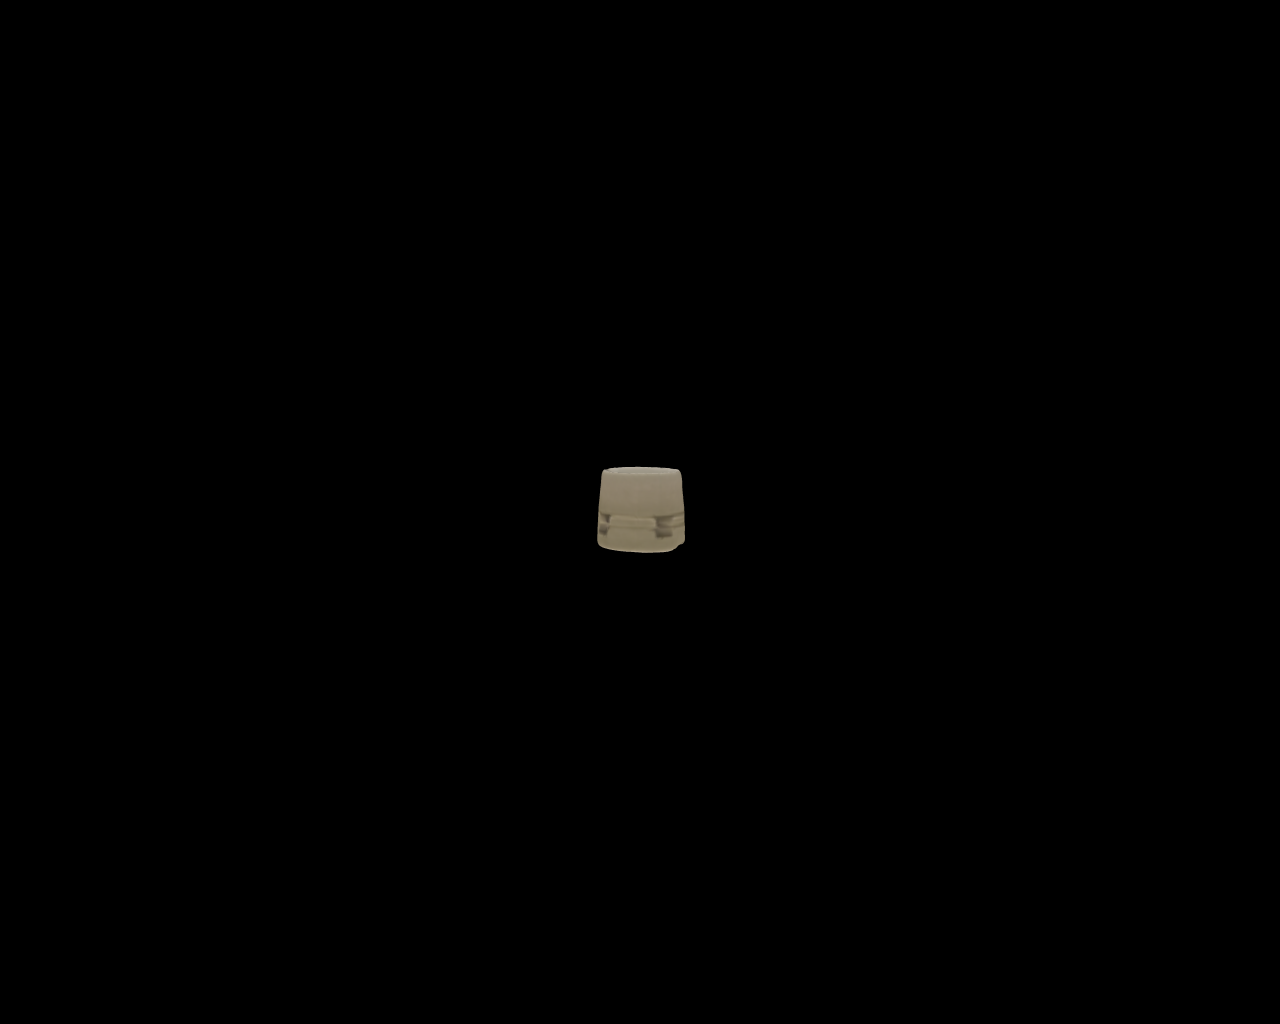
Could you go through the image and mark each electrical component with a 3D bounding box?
[{"bbox_3d":[0.001,-0.003,0.650,0.055,0.047,0.055,0,7,0],"label":"electrical component"}]
